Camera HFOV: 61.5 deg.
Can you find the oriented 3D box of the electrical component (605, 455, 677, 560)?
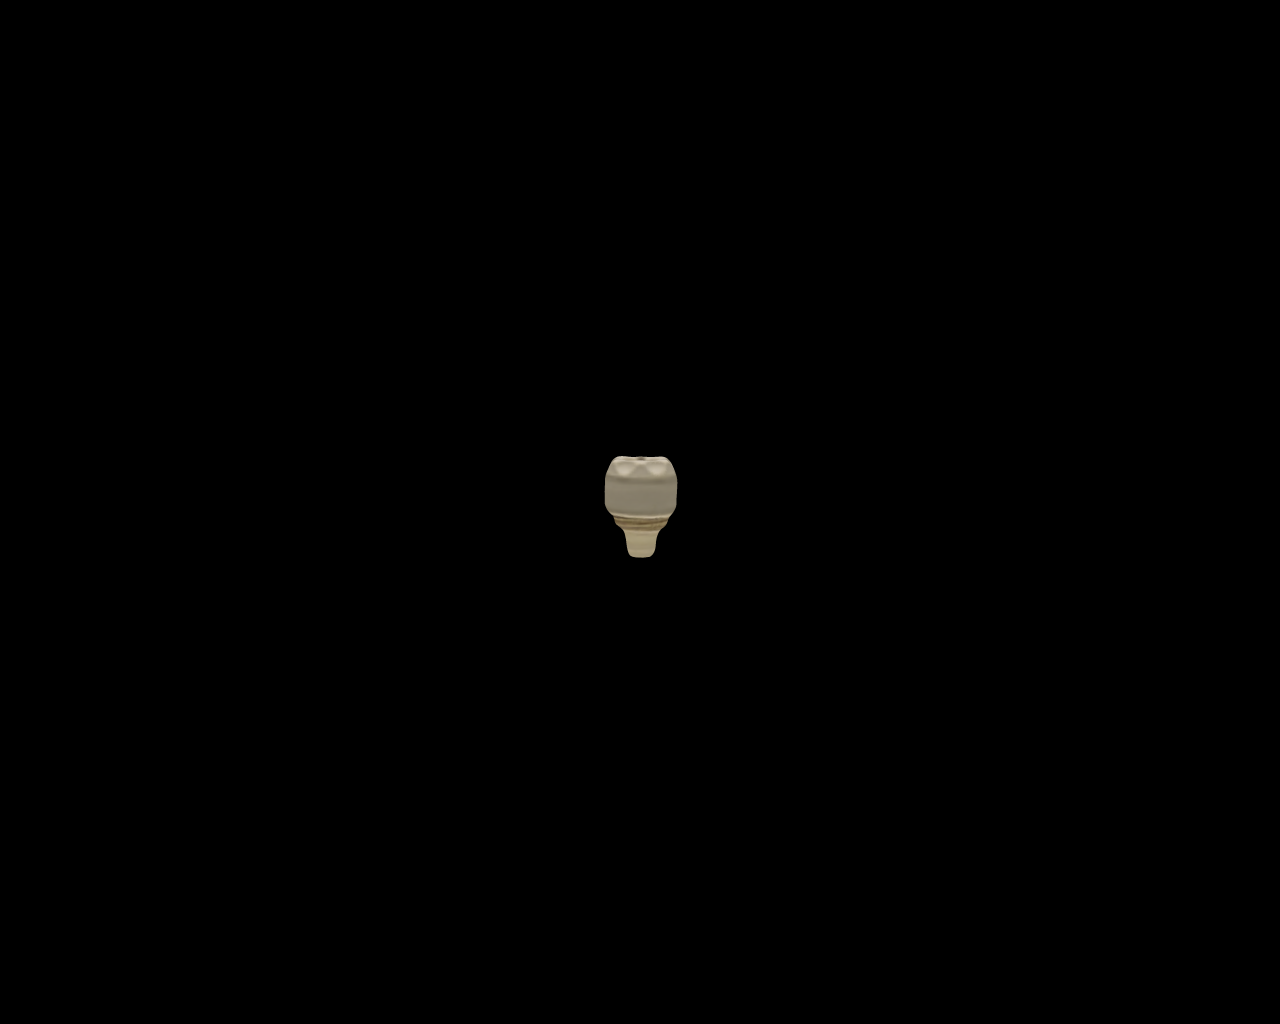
[{"bbox_3d":[0.001,-0.003,0.650,0.043,0.062,0.043,0,9,0],"label":"electrical component"}]
